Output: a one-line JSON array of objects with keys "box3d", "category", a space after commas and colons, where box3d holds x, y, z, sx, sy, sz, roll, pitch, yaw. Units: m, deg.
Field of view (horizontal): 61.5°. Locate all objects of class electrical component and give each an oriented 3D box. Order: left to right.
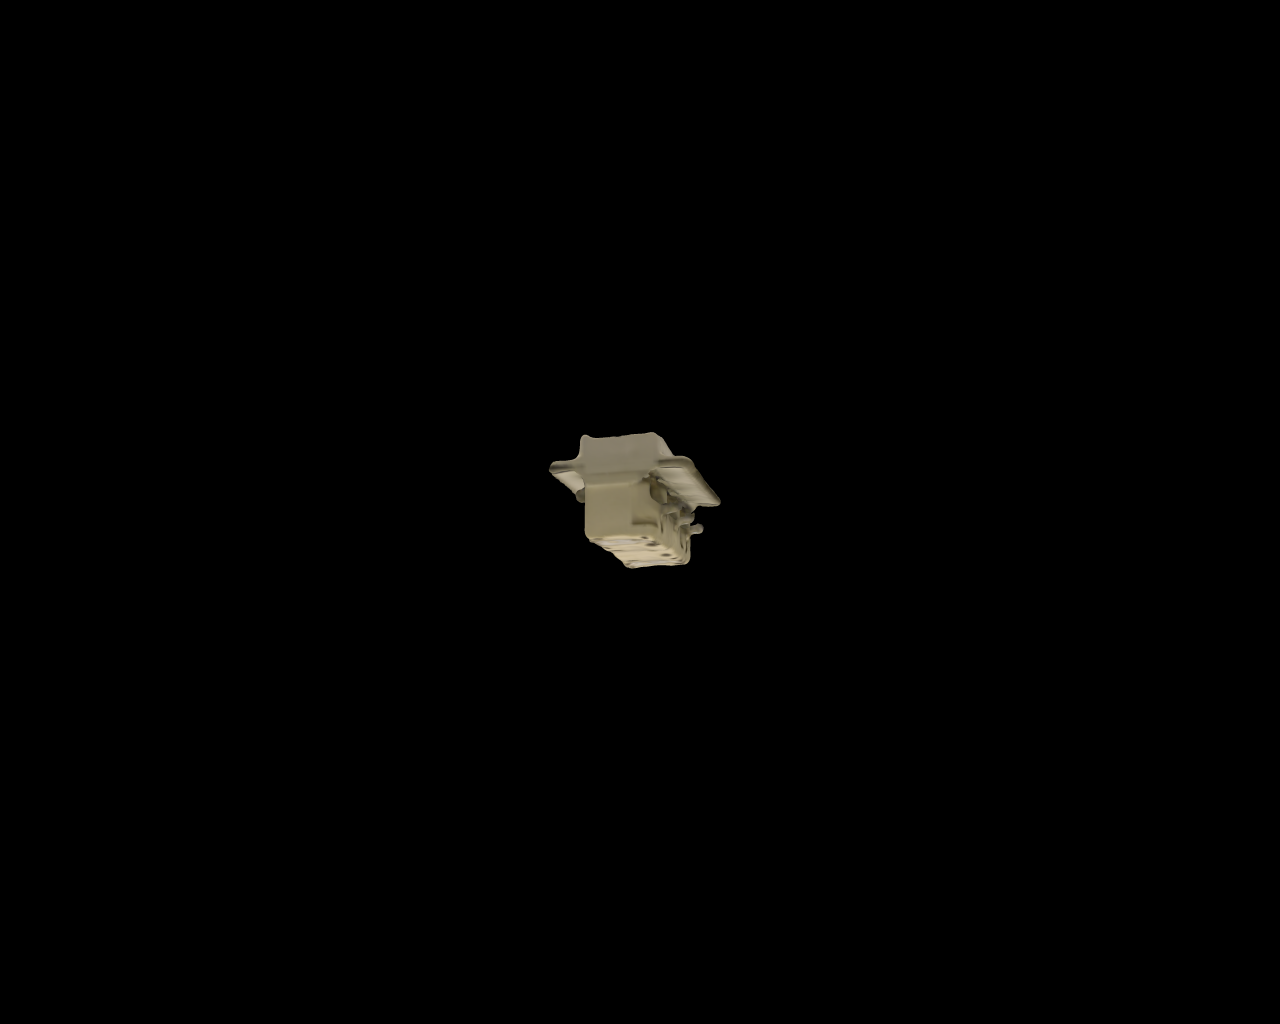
[{"box3d": [0.001, -0.003, 0.650, 0.079, 0.063, 0.121, -2, -12, 11], "category": "electrical component"}]
